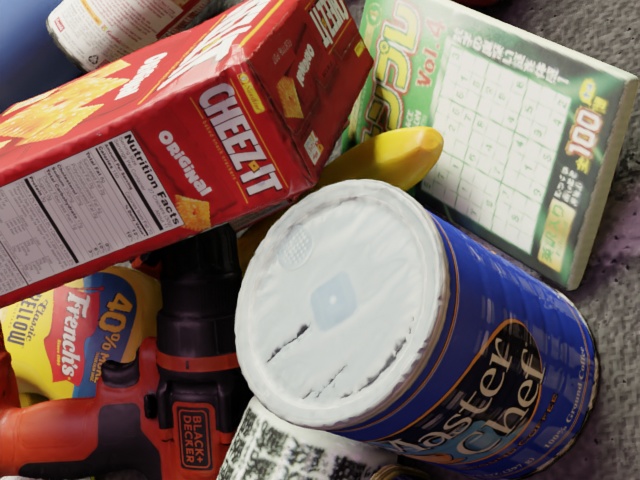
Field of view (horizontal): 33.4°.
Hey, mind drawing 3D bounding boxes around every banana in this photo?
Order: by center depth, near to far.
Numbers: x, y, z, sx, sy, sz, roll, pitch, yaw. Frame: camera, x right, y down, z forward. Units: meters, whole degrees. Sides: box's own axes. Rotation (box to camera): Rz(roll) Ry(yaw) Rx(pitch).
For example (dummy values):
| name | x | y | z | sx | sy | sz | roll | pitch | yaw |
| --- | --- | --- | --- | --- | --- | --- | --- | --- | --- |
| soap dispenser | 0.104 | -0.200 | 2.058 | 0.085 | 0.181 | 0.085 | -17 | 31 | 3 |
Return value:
| name | x | y | z | sx | sy | sz | roll | pitch | yaw |
| --- | --- | --- | --- | --- | --- | --- | --- | --- | --- |
| banana | -0.005 | -0.007 | 0.593 | 0.198 | 0.037 | 0.069 | -39 | 20 | 25 |

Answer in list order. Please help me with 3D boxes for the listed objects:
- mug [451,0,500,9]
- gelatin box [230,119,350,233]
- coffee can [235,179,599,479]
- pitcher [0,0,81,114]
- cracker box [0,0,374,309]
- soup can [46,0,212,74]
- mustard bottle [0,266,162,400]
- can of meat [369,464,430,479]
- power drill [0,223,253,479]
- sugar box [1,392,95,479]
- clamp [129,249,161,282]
| name | x | y | z | sx | sy | sz | roll | pitch | yaw |
| --- | --- | --- | --- | --- | --- | --- | --- | --- | --- |
| mug | 0.064 | -0.170 | 0.597 | 0.082 | 0.093 | 0.117 | 25 | 125 | 48 |
| gelatin box | -0.032 | -0.040 | 0.616 | 0.089 | 0.030 | 0.073 | -26 | 24 | 49 |
| coffee can | 0.046 | 0.045 | 0.471 | 0.103 | 0.140 | 0.103 | -17 | 61 | 34 |
| pitcher | -0.193 | -0.200 | 0.798 | 0.243 | 0.144 | 0.149 | -37 | 64 | 17 |
| cracker box | -0.092 | -0.053 | 0.544 | 0.214 | 0.072 | 0.164 | -20 | 22 | 22 |
| soup can | -0.123 | -0.158 | 0.712 | 0.102 | 0.068 | 0.068 | -40 | 50 | 13 |
| mustard bottle | -0.141 | 0.062 | 0.656 | 0.192 | 0.058 | 0.096 | 11 | 75 | 22 |
| can of meat | 0.050 | 0.164 | 0.475 | 0.084 | 0.057 | 0.102 | 21 | 86 | 41 |
| power drill | -0.124 | 0.073 | 0.582 | 0.188 | 0.057 | 0.184 | 0 | 99 | 18 |
| sugar box | -0.208 | 0.135 | 0.709 | 0.093 | 0.048 | 0.176 | -44 | 46 | 14 |
| clamp | -0.081 | -0.077 | 0.701 | 0.165 | 0.036 | 0.210 | -13 | 60 | 36 |
